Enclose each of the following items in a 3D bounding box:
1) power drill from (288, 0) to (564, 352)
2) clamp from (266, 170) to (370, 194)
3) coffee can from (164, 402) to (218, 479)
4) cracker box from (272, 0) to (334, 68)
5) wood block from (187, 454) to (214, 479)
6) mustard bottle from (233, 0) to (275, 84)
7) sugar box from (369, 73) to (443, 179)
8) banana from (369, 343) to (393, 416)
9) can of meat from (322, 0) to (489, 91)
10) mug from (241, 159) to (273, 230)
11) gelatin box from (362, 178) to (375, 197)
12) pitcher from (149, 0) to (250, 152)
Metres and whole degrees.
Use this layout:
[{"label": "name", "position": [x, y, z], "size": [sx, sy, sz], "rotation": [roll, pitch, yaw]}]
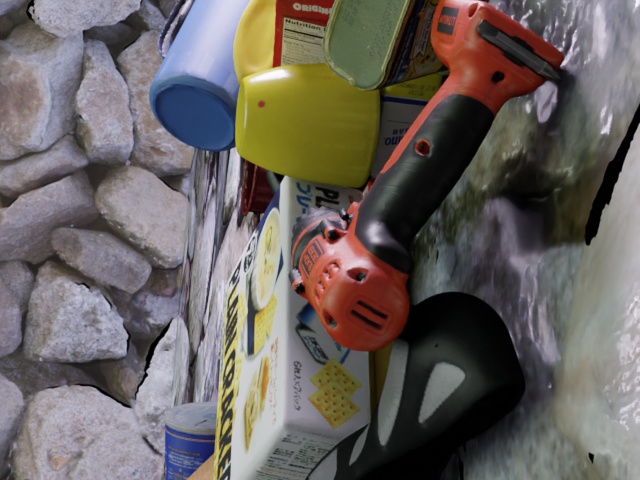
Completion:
[{"label": "power drill", "position": [0.047, -0.041, 0.593], "size": [0.188, 0.057, 0.184], "rotation": [-60, 15, 8]}, {"label": "clamp", "position": [-0.006, 0.001, 0.931], "size": [0.120, 0.039, 0.171], "rotation": [6, 89, 49]}, {"label": "coffee can", "position": [-0.115, 0.253, 1.134], "size": [0.103, 0.102, 0.140], "rotation": [-147, 58, -78]}, {"label": "cracker box", "position": [0.009, -0.196, 0.842], "size": [0.214, 0.072, 0.164], "rotation": [97, -173, -57]}, {"label": "wood block", "position": [-0.075, 0.268, 0.982], "size": [0.091, 0.090, 0.206], "rotation": [-44, 10, 0]}, {"label": "mustard bottle", "position": [-0.025, -0.161, 1.044], "size": [0.191, 0.058, 0.096], "rotation": [42, -124, -69]}, {"label": "sugar box", "position": [0.060, -0.138, 0.765], "size": [0.093, 0.048, 0.176], "rotation": [-107, 27, -62]}, {"label": "banana", "position": [0.041, 0.117, 0.751], "size": [0.070, 0.037, 0.198], "rotation": [92, 178, -55]}, {"label": "can of meat", "position": [0.055, -0.144, 0.648], "size": [0.057, 0.083, 0.102], "rotation": [39, 130, 26]}, {"label": "mug", "position": [-0.035, -0.054, 1.097], "size": [0.093, 0.081, 0.117], "rotation": [-131, 48, -75]}, {"label": "gelatin box", "position": [0.042, 0.005, 0.816], "size": [0.089, 0.030, 0.073], "rotation": [118, 154, -63]}, {"label": "pitcher", "position": [-0.095, -0.213, 1.136], "size": [0.149, 0.145, 0.242], "rotation": [-45, 17, 54]}]
